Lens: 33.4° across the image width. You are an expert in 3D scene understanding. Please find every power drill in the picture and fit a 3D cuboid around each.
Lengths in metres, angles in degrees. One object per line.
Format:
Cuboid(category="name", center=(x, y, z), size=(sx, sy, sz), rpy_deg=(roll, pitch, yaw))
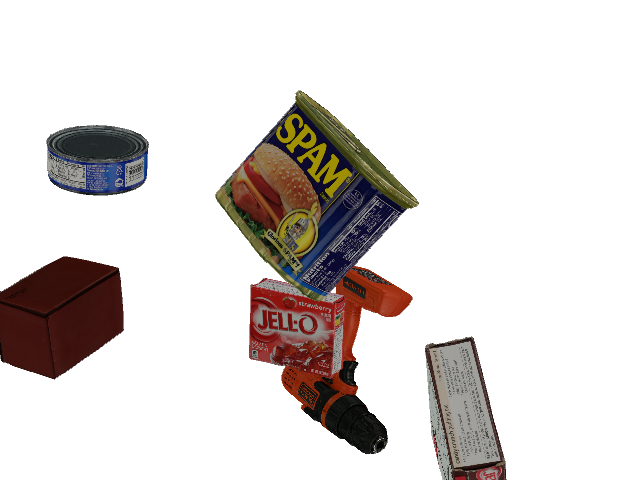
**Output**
Cuboid(category="power drill", center=(0.039, 0.135, 1.251), size=(0.057, 0.188, 0.185), rpy_deg=(13, 13, -42))

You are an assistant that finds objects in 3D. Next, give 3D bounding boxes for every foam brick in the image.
Cuboid(category="foam brick", center=(-0.184, 0.052, 0.753), size=(0.053, 0.051, 0.078), rpy_deg=(12, 28, 28))

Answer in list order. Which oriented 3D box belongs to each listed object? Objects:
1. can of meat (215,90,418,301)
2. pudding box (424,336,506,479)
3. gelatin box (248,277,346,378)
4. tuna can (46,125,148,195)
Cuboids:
Cuboid(category="can of meat", center=(-0.005, -0.026, 0.642), size=(0.057, 0.084, 0.102), rpy_deg=(29, 16, -50))
Cuboid(category="pudding box", center=(0.099, 0.136, 0.721), size=(0.039, 0.090, 0.113), rpy_deg=(-9, 40, 0))
Cuboid(category="gelatin box", center=(-0.022, 0.080, 0.976), size=(0.089, 0.073, 0.030), rpy_deg=(11, 19, 25))
Cuboid(category="tuna can", center=(-0.191, -0.069, 0.918), size=(0.086, 0.034, 0.086), rpy_deg=(5, 25, -2))
